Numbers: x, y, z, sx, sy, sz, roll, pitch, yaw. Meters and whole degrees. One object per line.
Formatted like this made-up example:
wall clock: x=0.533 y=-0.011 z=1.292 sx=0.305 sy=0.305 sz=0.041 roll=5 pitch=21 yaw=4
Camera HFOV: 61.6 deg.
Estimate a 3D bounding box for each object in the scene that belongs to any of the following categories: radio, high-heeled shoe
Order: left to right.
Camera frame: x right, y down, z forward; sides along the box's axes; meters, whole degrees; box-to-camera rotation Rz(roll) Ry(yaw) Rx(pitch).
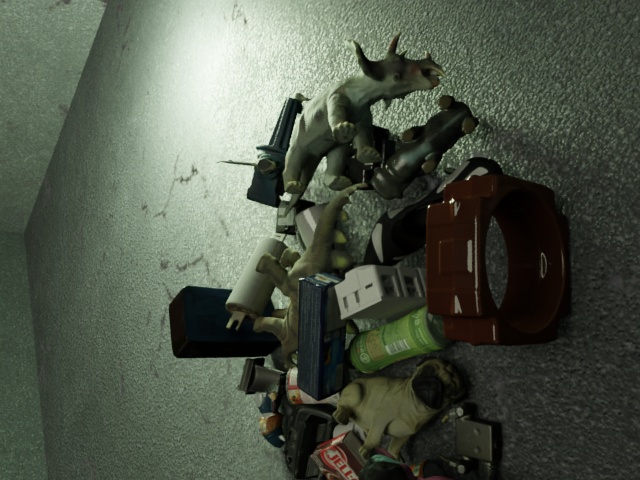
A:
radio: x=-0.197 y=0.173 z=1.127 sx=0.073 sy=0.229 sz=0.131 roll=-44 pitch=51 yaw=35
high-heeled shoe: x=0.169 y=-0.022 z=0.806 sx=0.248 sy=0.086 sz=0.145 roll=-53 pitch=24 yaw=3

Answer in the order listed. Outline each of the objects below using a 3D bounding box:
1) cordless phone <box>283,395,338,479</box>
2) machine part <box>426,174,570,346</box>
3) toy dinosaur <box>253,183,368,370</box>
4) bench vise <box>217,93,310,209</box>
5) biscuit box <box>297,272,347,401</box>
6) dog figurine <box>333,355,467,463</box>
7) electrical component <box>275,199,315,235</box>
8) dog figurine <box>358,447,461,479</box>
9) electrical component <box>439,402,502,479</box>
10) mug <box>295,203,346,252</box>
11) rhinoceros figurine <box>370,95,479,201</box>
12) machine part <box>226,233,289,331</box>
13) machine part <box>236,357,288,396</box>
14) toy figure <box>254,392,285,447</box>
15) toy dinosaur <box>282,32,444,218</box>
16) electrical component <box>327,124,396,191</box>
cordless phone: x=-0.038 y=0.364 z=1.044 sx=0.184 sy=0.089 sz=0.146 roll=19 pitch=100 yaw=61
machine part: x=0.223 y=0.028 z=0.671 sx=0.087 sy=0.201 sz=0.201 roll=-7 pitch=80 yaw=53
toy dinosaur: x=-0.013 y=0.088 z=0.976 sx=0.199 sy=0.105 sz=0.470 roll=26 pitch=127 yaw=26
bench vise: x=-0.080 y=-0.185 z=1.076 sx=0.129 sy=0.223 sz=0.240 roll=17 pitch=89 yaw=17
biscuit box: x=0.003 y=0.158 z=0.881 sx=0.063 sy=0.059 sz=0.202 roll=19 pitch=112 yaw=44
dog figurine: x=0.126 y=0.236 z=0.854 sx=0.190 sy=0.121 sz=0.173 roll=-54 pitch=49 yaw=11
electrical component: x=-0.065 y=-0.048 z=1.140 sx=0.119 sy=0.047 sz=0.074 roll=7 pitch=89 yaw=48
dog figurine: x=0.149 y=0.363 z=0.715 sx=0.219 sy=0.191 sz=0.108 roll=11 pitch=62 yaw=42
electrical component: x=0.214 y=0.286 z=0.766 sx=0.078 sy=0.045 sz=0.102 roll=3 pitch=87 yaw=51
mug: x=-0.002 y=-0.003 z=1.035 sx=0.109 sy=0.081 sz=0.107 roll=-31 pitch=73 yaw=38
rhinoceros figurine: x=0.156 y=-0.140 z=0.831 sx=0.073 sy=0.112 sz=0.190 roll=45 pitch=101 yaw=0
machine part: x=-0.125 y=0.081 z=1.113 sx=0.079 sy=0.079 sz=0.243 roll=-15 pitch=41 yaw=48
machine part: x=-0.113 y=0.281 z=1.090 sx=0.139 sy=0.039 sz=0.084 roll=2 pitch=63 yaw=42
toy figure: x=-0.105 y=0.356 z=1.127 sx=0.064 sy=0.058 sz=0.154 roll=75 pitch=-172 yaw=-74
toy dinosaur: x=0.020 y=-0.196 z=0.928 sx=0.405 sy=0.131 sz=0.192 roll=-31 pitch=49 yaw=48
electrical component: x=0.076 y=-0.149 z=0.980 sx=0.134 sy=0.058 sz=0.114 roll=7 pitch=92 yaw=50
